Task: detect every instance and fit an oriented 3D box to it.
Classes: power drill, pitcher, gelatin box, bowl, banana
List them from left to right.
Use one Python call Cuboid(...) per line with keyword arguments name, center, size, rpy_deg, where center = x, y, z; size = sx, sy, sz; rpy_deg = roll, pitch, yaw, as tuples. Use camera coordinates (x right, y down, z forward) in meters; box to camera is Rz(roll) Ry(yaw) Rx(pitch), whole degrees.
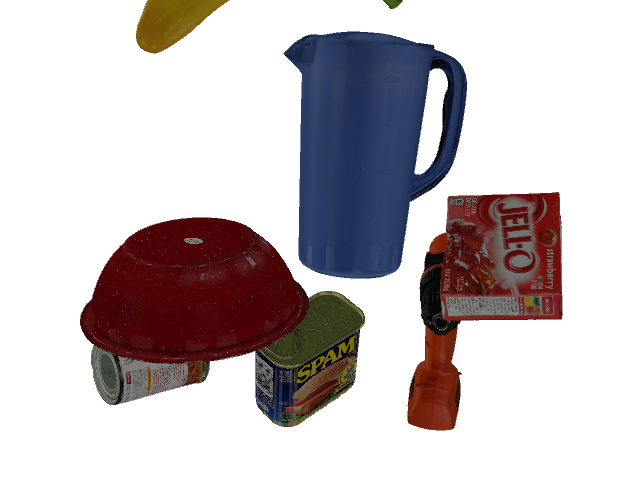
Cuboid(name="bowl", center=(-0.089, 0.025, 0.746), size=(0.162, 0.055, 0.162), rpy_deg=(-2, 22, 0))
Cuboid(name="banana", center=(-0.033, -0.167, 0.666), size=(0.197, 0.069, 0.037), rpy_deg=(-18, -11, -30))
Cuboid(name="pitcher", center=(0.050, -0.089, 1.090), size=(0.149, 0.243, 0.144), rpy_deg=(12, 15, 32))
Cuboid(name="power drill", center=(0.128, 0.104, 1.133), size=(0.057, 0.188, 0.184), rpy_deg=(8, 25, 9))
Cuboid(name="gelatin box", center=(0.115, 0.009, 0.675), size=(0.073, 0.089, 0.030), rpy_deg=(-1, -43, 14))

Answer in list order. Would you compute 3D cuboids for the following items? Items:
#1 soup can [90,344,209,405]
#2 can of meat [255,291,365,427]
Cuboid(name="soup can", center=(-0.174, 0.124, 1.089), size=(0.102, 0.068, 0.069), rpy_deg=(-11, 6, -35))
Cuboid(name="can of meat", center=(-0.012, 0.107, 0.953), size=(0.101, 0.084, 0.058), rpy_deg=(-28, 49, -32))
